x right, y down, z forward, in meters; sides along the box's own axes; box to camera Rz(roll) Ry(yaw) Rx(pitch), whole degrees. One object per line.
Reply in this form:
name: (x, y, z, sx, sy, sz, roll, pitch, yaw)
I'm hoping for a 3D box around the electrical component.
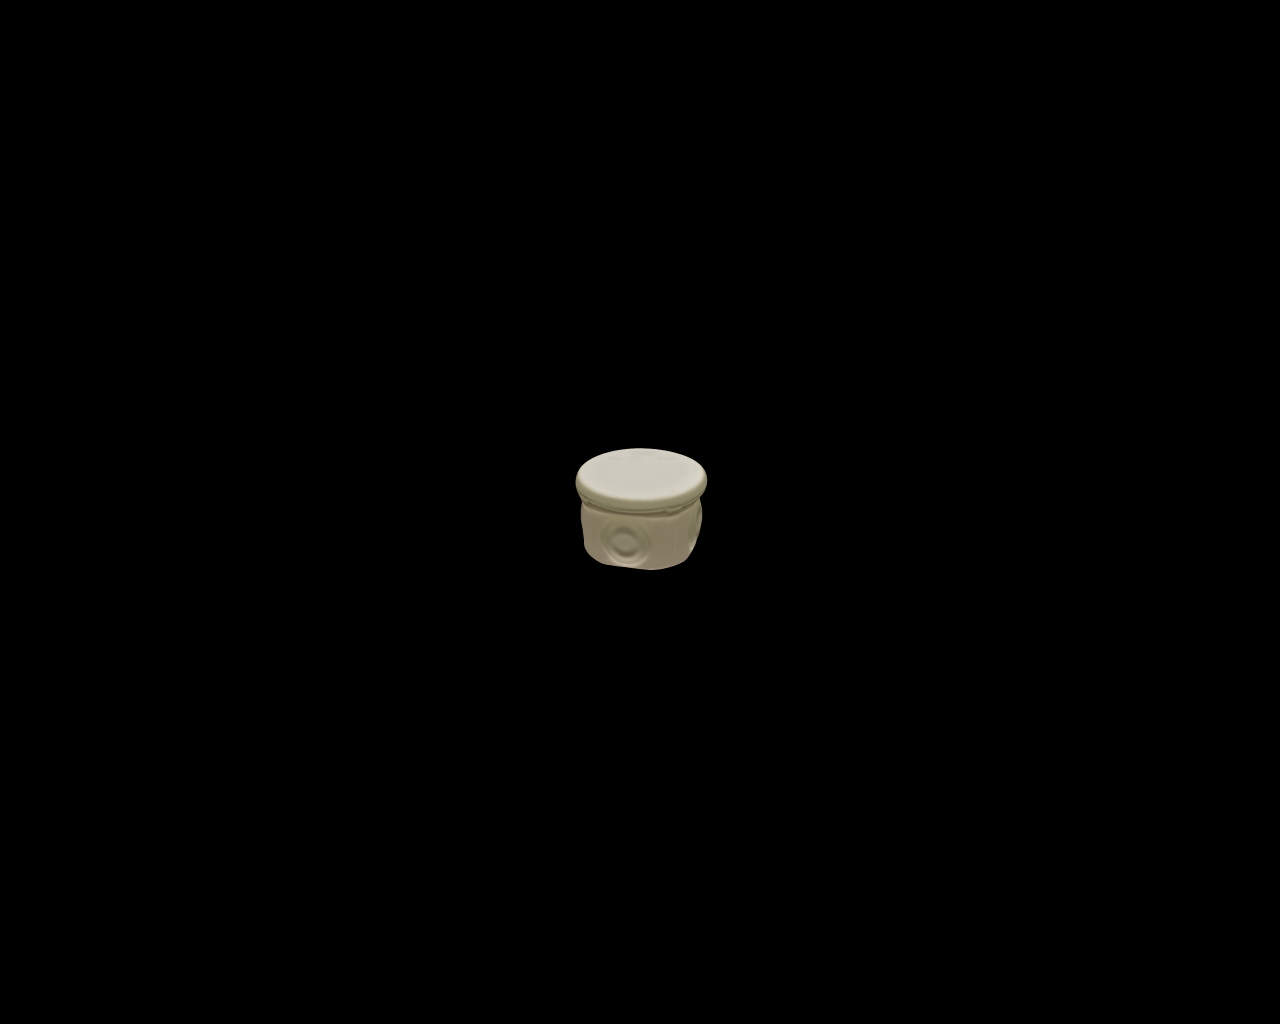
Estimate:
electrical component: (0.001, -0.003, 0.650, 0.080, 0.050, 0.080, 0, 26, 0)
